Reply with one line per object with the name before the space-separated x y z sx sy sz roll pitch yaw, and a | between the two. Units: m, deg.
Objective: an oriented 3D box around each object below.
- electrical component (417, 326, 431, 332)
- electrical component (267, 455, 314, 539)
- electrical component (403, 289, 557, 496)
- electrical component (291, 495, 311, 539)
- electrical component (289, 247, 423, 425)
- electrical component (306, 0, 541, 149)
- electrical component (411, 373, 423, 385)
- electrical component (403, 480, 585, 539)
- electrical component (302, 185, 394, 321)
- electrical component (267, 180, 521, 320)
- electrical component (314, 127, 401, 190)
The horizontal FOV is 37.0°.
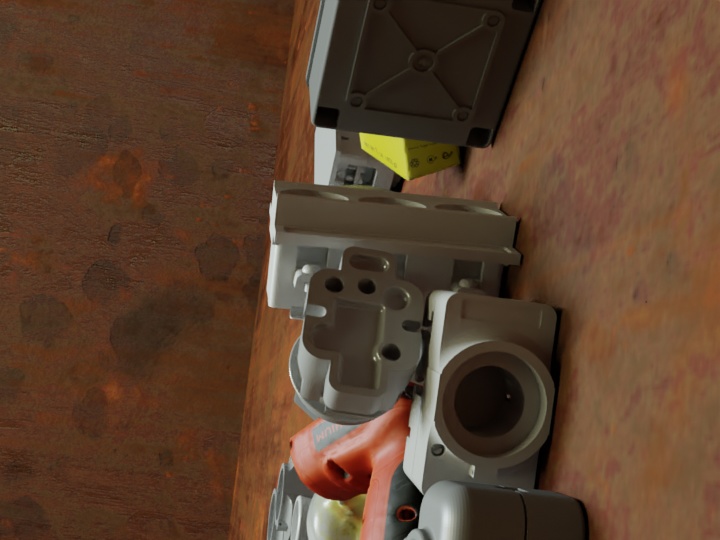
electrical component | 0.033 0.007 0.627 0.054 0.059 0.095 143 134 -78
electrical component | -0.048 0.255 0.940 0.105 0.060 0.186 109 166 -53
electrical component | 0.053 0.056 0.479 0.056 0.050 0.089 -175 93 -83
electrical component | -0.024 0.203 0.846 0.045 0.055 0.045 -172 90 -81
electrical component | -0.003 0.038 0.506 0.057 0.058 0.078 106 171 -54
electrical component | 0.032 -0.130 0.595 0.056 0.109 0.108 -95 15 -47
electrical component | 0.012 0.077 0.631 0.043 0.081 0.043 -172 90 -81
electrical component | 0.047 0.132 0.418 0.054 0.059 0.095 148 129 -79
electrical component | 0.000 0.000 0.712 0.108 0.108 0.060 -92 7 -49
electrical component | 0.013 -0.007 0.563 0.078 0.121 0.063 -115 31 -75
electrical component | -0.003 -0.112 0.974 0.186 0.060 0.105 -92 13 -50
